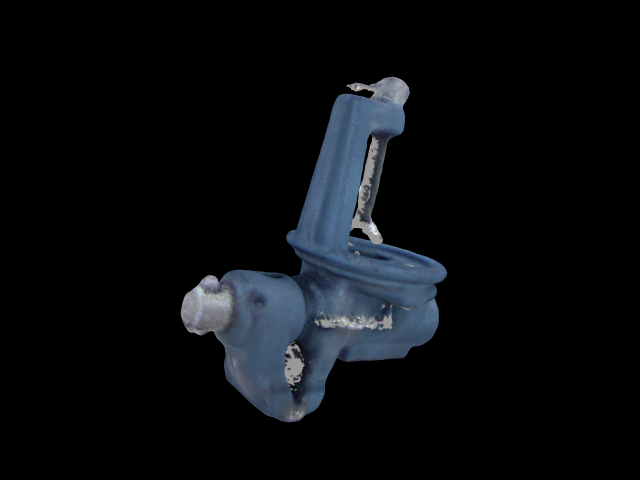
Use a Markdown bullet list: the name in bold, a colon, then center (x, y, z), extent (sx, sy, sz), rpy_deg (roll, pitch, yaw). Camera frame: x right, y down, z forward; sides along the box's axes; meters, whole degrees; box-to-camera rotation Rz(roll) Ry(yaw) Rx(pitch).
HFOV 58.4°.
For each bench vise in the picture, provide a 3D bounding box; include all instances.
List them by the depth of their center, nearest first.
- **bench vise**: center (0.013, 0.004, 0.393), extent (0.121, 0.220, 0.208), rpy_deg (12, 21, 33)
